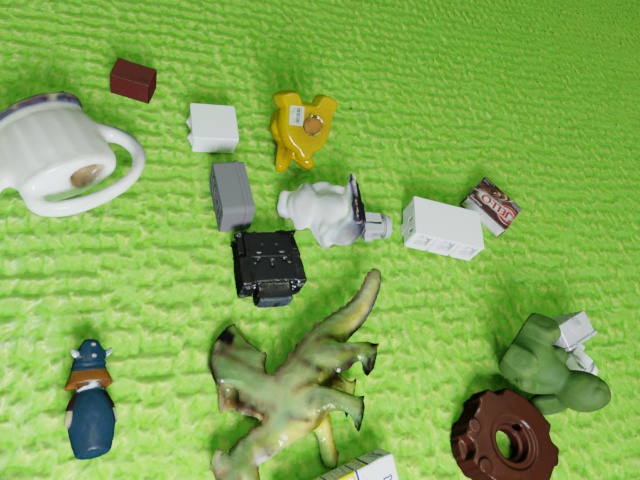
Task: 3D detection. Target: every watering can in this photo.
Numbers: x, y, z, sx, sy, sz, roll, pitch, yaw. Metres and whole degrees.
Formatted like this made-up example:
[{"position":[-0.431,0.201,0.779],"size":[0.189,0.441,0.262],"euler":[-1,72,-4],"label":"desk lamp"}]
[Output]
[{"position":[-0.465,-0.121,0.828],"size":[0.352,0.102,0.227],"euler":[-27,70,-32],"label":"watering can"}]

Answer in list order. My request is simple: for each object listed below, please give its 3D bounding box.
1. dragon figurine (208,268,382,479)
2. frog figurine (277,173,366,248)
[{"position":[-0.048,0.191,0.787],"size":[0.243,0.119,0.420],"euler":[16,53,0],"label":"dragon figurine"},{"position":[0.003,-0.049,0.975],"size":[0.159,0.121,0.140],"euler":[-12,67,14],"label":"frog figurine"}]
